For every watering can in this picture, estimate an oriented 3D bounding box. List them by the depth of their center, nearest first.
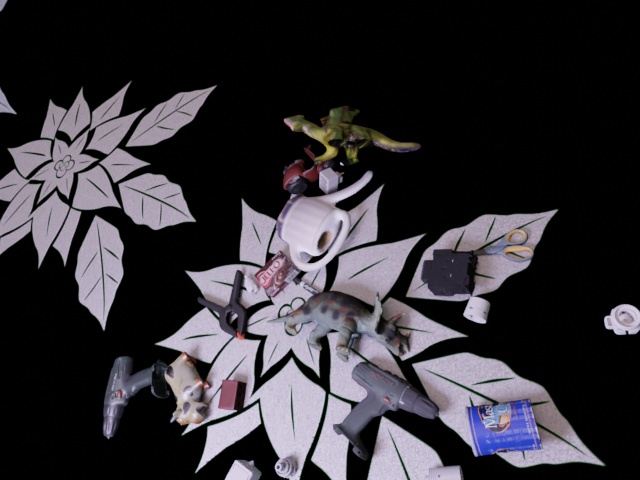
[{"bbox_3d":[0.005,-0.077,1.523,0.226,0.350,0.102,23,-12,32],"label":"watering can"}]

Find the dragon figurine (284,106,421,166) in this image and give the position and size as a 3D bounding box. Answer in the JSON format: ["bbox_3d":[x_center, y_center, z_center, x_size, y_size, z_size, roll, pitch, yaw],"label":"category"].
[{"bbox_3d":[0.093,-0.350,1.611,0.410,0.249,0.119,-1,-39,-4],"label":"dragon figurine"}]
